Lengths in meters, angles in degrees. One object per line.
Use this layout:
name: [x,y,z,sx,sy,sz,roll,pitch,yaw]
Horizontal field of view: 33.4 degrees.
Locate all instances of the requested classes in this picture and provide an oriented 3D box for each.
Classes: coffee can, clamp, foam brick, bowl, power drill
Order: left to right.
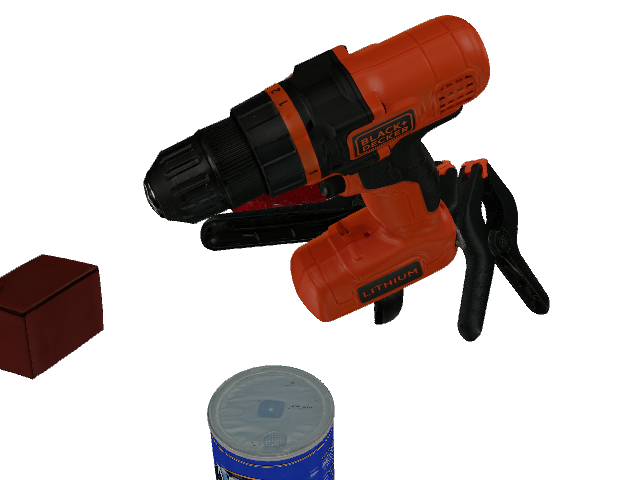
foam brick: [-0.196,0.051,0.743,0.053,0.051,0.078,12,28,27]
coffee can: [-0.038,0.190,0.897,0.103,0.140,0.103,-1,36,1]
bowl: [-0.051,-0.054,1.287,0.162,0.055,0.162,4,26,-2]
power drill: [0.008,-0.025,0.589,0.184,0.057,0.187,-24,-29,-5]
clamp: [0.028,-0.016,0.774,0.165,0.036,0.209,19,33,27]
clamp: [0.157,0.011,1.021,0.039,0.171,0.120,-14,9,46]

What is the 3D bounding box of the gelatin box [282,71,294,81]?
gelatin box: [-0.040,-0.112,0.957,0.073,0.030,0.089,-49,0,43]
